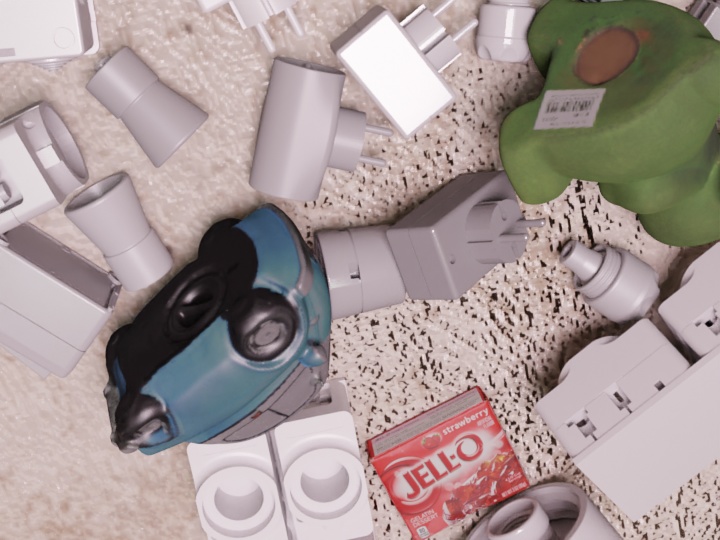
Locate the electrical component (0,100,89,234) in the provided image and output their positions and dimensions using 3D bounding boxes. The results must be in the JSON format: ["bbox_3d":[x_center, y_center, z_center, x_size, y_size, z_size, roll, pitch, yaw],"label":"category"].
[{"bbox_3d":[-0.191,-0.059,0.604,0.056,0.089,0.050,-26,108,2],"label":"electrical component"}]

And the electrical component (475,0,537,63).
[{"bbox_3d":[0.088,-0.154,0.635,0.035,0.035,0.061,3,104,-7],"label":"electrical component"}]

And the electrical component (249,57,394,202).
[{"bbox_3d":[-0.020,-0.080,0.641,0.079,0.043,0.077,11,106,-10],"label":"electrical component"}]

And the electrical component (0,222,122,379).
[{"bbox_3d":[-0.200,0.013,0.641,0.096,0.061,0.061,34,101,-15],"label":"electrical component"}]

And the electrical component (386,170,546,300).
[{"bbox_3d":[0.073,-0.022,0.635,0.083,0.076,0.047,-37,115,-40],"label":"electrical component"}]

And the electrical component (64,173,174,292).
[{"bbox_3d":[-0.142,-0.020,0.648,0.044,0.044,0.065,-28,113,3],"label":"electrical component"}]

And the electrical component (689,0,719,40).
[{"bbox_3d":[0.219,-0.144,0.647,0.066,0.048,0.055,27,110,-13],"label":"electrical component"}]

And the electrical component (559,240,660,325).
[{"bbox_3d":[0.157,0.004,0.687,0.062,0.043,0.043,32,101,-13],"label":"electrical component"}]

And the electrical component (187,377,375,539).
[{"bbox_3d":[-0.043,0.177,0.710,0.105,0.060,0.186,-11,108,-3],"label":"electrical component"}]

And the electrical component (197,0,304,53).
[{"bbox_3d":[-0.059,-0.162,0.609,0.066,0.047,0.076,-27,108,3],"label":"electrical component"}]

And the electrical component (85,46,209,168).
[{"bbox_3d":[-0.126,-0.097,0.626,0.044,0.044,0.065,-44,102,8],"label":"electrical component"}]

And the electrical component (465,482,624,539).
[{"bbox_3d":[0.115,0.185,0.709,0.108,0.108,0.060,-33,102,4],"label":"electrical component"}]

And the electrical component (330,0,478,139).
[{"bbox_3d":[0.033,-0.129,0.630,0.077,0.047,0.065,-39,107,7],"label":"electrical component"}]

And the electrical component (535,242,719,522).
[{"bbox_3d":[0.213,0.064,0.681,0.186,0.060,0.105,-40,136,6],"label":"electrical component"}]

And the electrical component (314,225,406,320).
[{"bbox_3d":[0.000,0.000,0.663,0.047,0.055,0.055,-10,108,-7],"label":"electrical component"}]

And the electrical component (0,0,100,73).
[{"bbox_3d":[-0.197,-0.158,0.594,0.100,0.048,0.099,-6,108,-5],"label":"electrical component"}]
